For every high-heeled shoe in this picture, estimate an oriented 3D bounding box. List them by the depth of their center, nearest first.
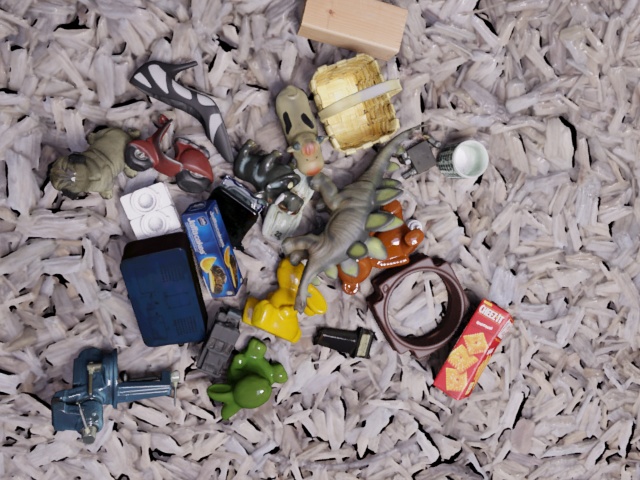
[{"bbox_3d":[-0.279,-0.252,1.092,0.145,0.086,0.248,-23,92,-6],"label":"high-heeled shoe"}]

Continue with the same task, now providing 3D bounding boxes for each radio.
[{"bbox_3d":[-0.312,0.105,1.086,0.131,0.073,0.229,-9,119,-6],"label":"radio"}]

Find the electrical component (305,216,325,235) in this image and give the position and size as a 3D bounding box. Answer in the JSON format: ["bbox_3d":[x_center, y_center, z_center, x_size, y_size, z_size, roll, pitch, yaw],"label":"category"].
[{"bbox_3d":[-0.002,-0.004,1.178,0.063,0.021,0.094,-22,77,5],"label":"electrical component"}]

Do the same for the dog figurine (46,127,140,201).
[{"bbox_3d":[-0.421,-0.155,1.024,0.121,0.190,0.172,29,89,-11],"label":"dog figurine"}]

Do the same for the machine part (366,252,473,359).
[{"bbox_3d":[0.222,0.146,1.203,0.201,0.087,0.201,-30,99,-6],"label":"machine part"}]

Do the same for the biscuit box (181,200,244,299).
[{"bbox_3d":[-0.218,0.020,1.098,0.059,0.063,0.202,-7,118,15],"label":"biscuit box"}]

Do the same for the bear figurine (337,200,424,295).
[{"bbox_3d":[0.111,0.021,1.158,0.196,0.131,0.120,-28,69,-9],"label":"bear figurine"}]

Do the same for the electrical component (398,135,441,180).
[{"bbox_3d":[0.220,-0.187,1.191,0.102,0.045,0.078,-24,97,-6],"label":"electrical component"}]

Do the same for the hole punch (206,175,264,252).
[{"bbox_3d":[-0.188,-0.061,1.131,0.142,0.092,0.115,36,118,-13],"label":"hole punch"}]

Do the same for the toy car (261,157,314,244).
[{"bbox_3d":[-0.061,-0.088,1.152,0.073,0.056,0.201,25,92,-10],"label":"toy car"}]

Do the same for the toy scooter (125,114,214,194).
[{"bbox_3d":[-0.295,-0.180,1.093,0.184,0.075,0.135,21,61,-29],"label":"toy scooter"}]

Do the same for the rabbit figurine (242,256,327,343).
[{"bbox_3d":[-0.065,0.124,1.147,0.162,0.122,0.173,21,73,-13],"label":"rabbit figurine"}]

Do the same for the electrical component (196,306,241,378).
[{"bbox_3d":[-0.208,0.206,1.128,0.058,0.115,0.134,25,93,-12],"label":"electrical component"}]

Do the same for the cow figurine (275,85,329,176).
[{"bbox_3d":[-0.037,-0.220,1.083,0.085,0.127,0.195,-16,77,-3],"label":"cow figurine"}]

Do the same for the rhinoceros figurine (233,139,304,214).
[{"bbox_3d":[-0.105,-0.126,1.090,0.191,0.073,0.112,36,88,29],"label":"rhinoceros figurine"}]

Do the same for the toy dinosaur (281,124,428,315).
[{"bbox_3d":[0.069,-0.058,1.101,0.199,0.105,0.471,20,78,23],"label":"toy dinosaur"}]

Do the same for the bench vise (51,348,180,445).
[{"bbox_3d":[-0.401,0.299,1.073,0.240,0.224,0.128,0,112,-22],"label":"bench vise"}]

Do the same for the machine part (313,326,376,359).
[{"bbox_3d":[0.054,0.227,1.210,0.139,0.039,0.084,9,102,-11],"label":"machine part"}]

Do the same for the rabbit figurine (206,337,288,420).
[{"bbox_3d":[-0.154,0.294,1.117,0.159,0.170,0.121,-30,99,-6],"label":"rabbit figurine"}]
